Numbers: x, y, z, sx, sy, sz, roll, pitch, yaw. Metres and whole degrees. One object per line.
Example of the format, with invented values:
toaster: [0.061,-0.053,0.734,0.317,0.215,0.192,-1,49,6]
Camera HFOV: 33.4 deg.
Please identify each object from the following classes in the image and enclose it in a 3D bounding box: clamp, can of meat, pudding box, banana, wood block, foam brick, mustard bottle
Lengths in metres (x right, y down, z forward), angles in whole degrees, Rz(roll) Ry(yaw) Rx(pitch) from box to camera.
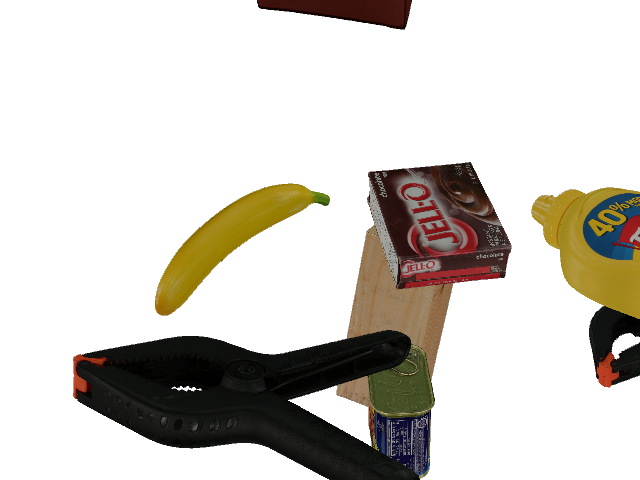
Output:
clamp: [-0.039,0.087,0.633,0.210,0.036,0.164,9,24,6]
can of meat: [0.072,0.159,0.989,0.057,0.084,0.102,-3,31,-1]
pudding box: [0.092,-0.014,0.856,0.090,0.039,0.113,-5,39,-9]
banana: [-0.083,0.001,0.994,0.198,0.069,0.037,-33,42,2]
wood block: [0.090,0.084,1.211,0.090,0.206,0.090,18,24,19]
foam brick: [0.010,-0.144,0.524,0.078,0.053,0.051,10,-25,9]
mustard bottle: [0.208,0.012,0.658,0.096,0.058,0.192,-28,37,-28]
clamp: [0.293,0.063,0.981,0.171,0.039,0.120,-35,39,-26]
